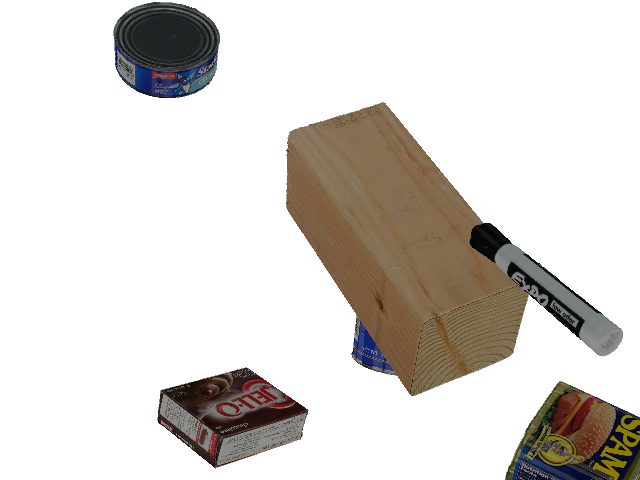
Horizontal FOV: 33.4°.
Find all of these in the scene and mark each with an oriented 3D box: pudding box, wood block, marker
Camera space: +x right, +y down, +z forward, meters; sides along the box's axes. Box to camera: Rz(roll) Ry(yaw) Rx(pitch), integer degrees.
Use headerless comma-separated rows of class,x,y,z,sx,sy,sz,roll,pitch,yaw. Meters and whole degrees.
pudding box,-0.082,0.164,0.999,0.090,0.039,0.113,27,27,38
wood block,0.058,0.001,0.805,0.090,0.206,0.091,-19,-38,-19
marker,0.127,0.025,0.620,0.020,0.020,0.121,0,31,-35

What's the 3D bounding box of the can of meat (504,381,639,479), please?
can of meat,0.196,0.160,0.793,0.084,0.057,0.101,24,40,24

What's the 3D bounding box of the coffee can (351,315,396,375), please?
coffee can,0.088,0.050,1.036,0.103,0.140,0.103,5,11,-1

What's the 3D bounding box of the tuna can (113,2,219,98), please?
tuna can,-0.127,-0.156,0.877,0.086,0.086,0.034,0,-40,-10
